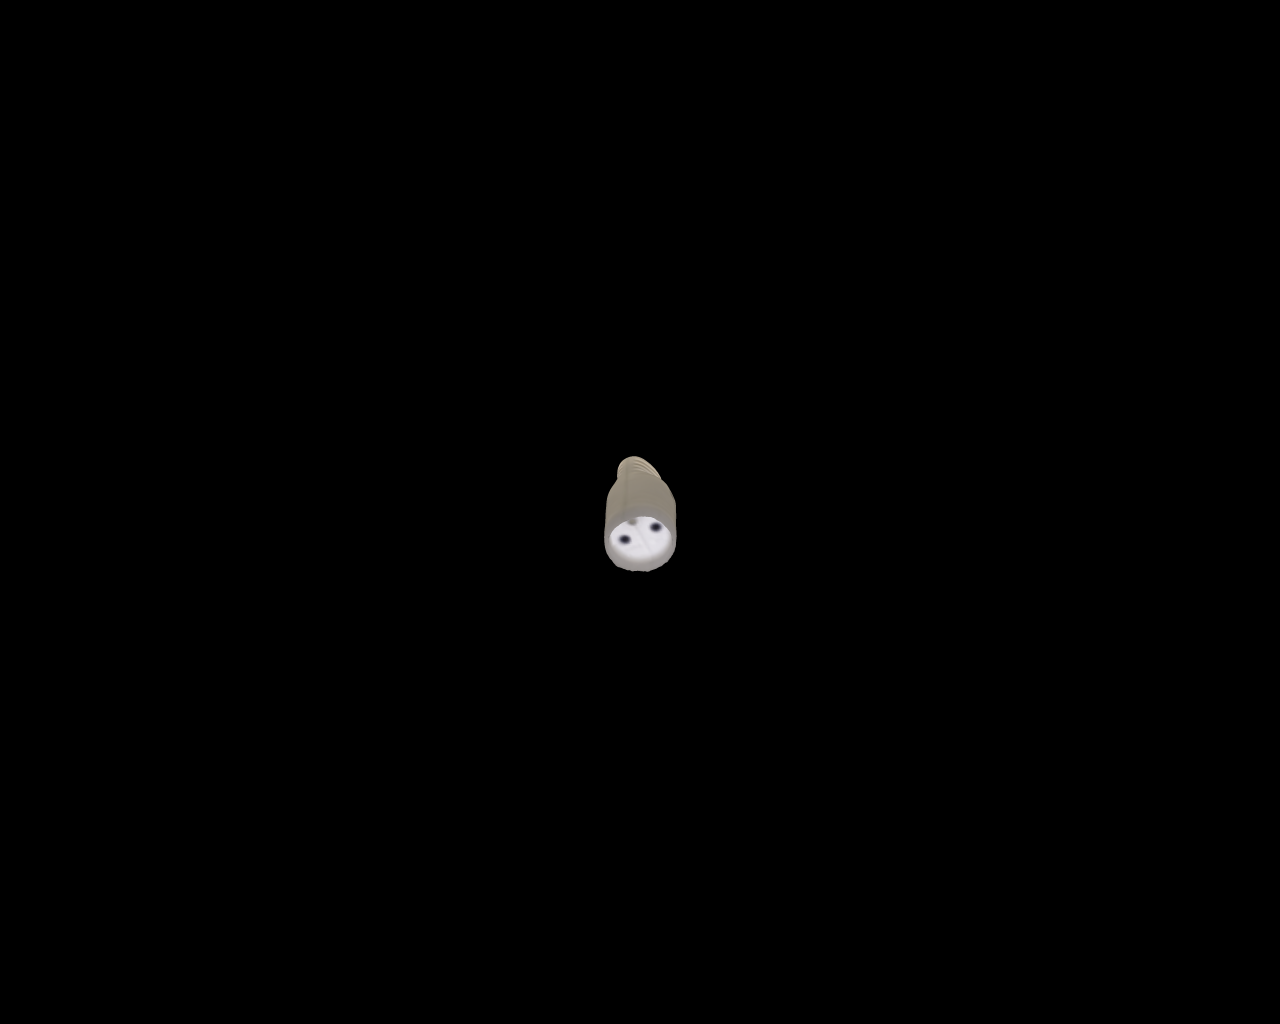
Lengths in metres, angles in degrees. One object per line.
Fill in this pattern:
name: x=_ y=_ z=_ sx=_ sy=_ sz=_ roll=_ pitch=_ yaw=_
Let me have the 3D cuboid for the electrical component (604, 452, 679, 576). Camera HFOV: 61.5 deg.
electrical component: x=0.001 y=-0.003 z=0.650 sx=0.043 sy=0.043 sz=0.081 roll=0 pitch=34 yaw=0
